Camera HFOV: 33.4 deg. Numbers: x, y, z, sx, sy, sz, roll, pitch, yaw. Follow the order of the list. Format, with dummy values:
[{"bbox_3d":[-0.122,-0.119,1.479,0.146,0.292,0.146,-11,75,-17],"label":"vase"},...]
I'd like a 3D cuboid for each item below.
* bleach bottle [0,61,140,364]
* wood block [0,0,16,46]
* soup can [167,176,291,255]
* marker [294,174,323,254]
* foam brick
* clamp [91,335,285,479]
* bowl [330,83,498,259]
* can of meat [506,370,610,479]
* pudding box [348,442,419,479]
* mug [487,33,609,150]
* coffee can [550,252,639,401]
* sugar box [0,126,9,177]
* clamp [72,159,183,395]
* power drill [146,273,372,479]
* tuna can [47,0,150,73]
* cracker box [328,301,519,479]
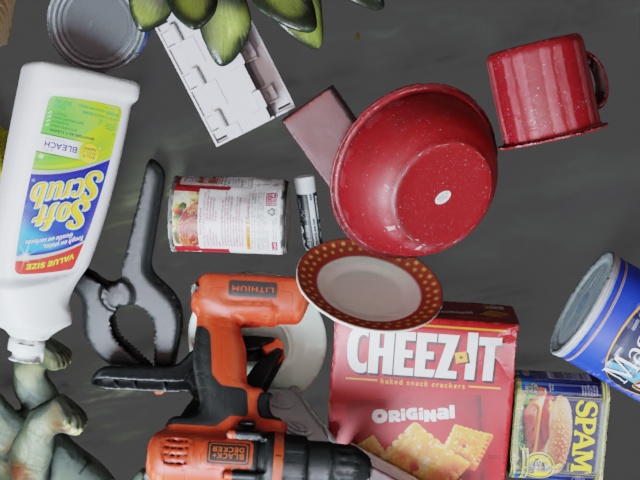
[{"bbox_3d":[-0.225,-0.020,0.914,0.102,0.068,0.251,9,90,-32],"label":"bleach bottle"},{"bbox_3d":[-0.371,-0.232,0.906,0.206,0.090,0.091,14,102,1],"label":"wood block"},{"bbox_3d":[-0.079,-0.022,0.944,0.102,0.068,0.068,2,102,2],"label":"soup can"},{"bbox_3d":[-0.006,0.001,0.970,0.020,0.020,0.121,-7,101,4],"label":"marker"},{"bbox_3d":[0.011,-0.090,0.933,0.051,0.053,0.078,-35,97,9],"label":"foam brick"},{"bbox_3d":[-0.115,0.127,0.949,0.171,0.039,0.120,-33,71,-21],"label":"clamp"},{"bbox_3d":[0.092,-0.048,0.902,0.162,0.055,0.162,-9,117,-19],"label":"bowl"},{"bbox_3d":[0.215,0.170,0.974,0.084,0.057,0.102,3,102,4],"label":"can of meat"},{"bbox_3d":[0.052,0.243,0.932,0.113,0.039,0.090,27,101,-1],"label":"pudding box"},{"bbox_3d":[0.198,-0.129,0.904,0.117,0.093,0.081,-16,97,-25],"label":"mug"},{"bbox_3d":[0.287,0.088,0.924,0.140,0.102,0.103,30,102,1],"label":"coffee can"},{"bbox_3d":[-0.356,-0.033,0.958,0.176,0.048,0.093,-19,78,9],"label":"sugar box"},{"bbox_3d":[-0.195,0.046,0.980,0.164,0.036,0.210,-15,99,6],"label":"clamp"},{"bbox_3d":[-0.047,0.123,0.901,0.184,0.057,0.187,4,60,-4],"label":"power drill"},{"bbox_3d":[-0.192,-0.190,0.933,0.086,0.033,0.086,1,102,3],"label":"tuna can"},{"bbox_3d":[0.089,0.165,0.971,0.164,0.072,0.214,4,102,2],"label":"cracker box"}]
